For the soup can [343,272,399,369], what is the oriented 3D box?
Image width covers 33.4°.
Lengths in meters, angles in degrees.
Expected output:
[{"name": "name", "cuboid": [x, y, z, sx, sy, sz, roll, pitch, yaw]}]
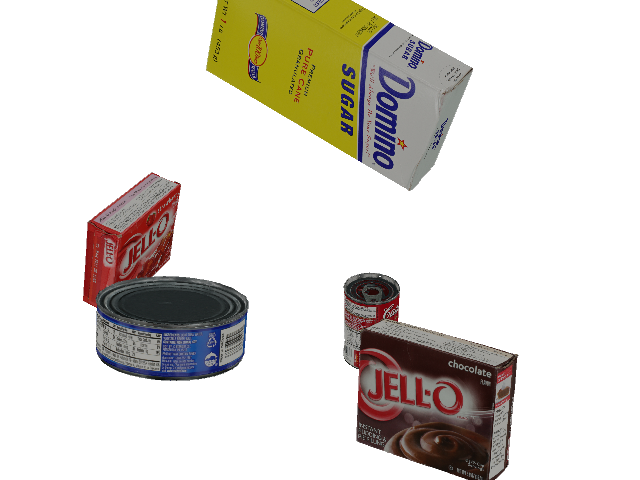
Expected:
[{"name": "soup can", "cuboid": [0.061, 0.100, 1.306, 0.068, 0.102, 0.068, 0, 29, 0]}]

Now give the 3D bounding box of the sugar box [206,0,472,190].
[{"name": "sugar box", "cuboid": [0.008, -0.117, 0.731, 0.176, 0.093, 0.048, 33, 50, 15]}]

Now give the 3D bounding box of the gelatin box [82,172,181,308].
[{"name": "gelatin box", "cuboid": [-0.140, 0.001, 0.795, 0.030, 0.073, 0.089, 22, 35, 13]}]

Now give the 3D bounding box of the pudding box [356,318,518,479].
[{"name": "pudding box", "cuboid": [0.081, 0.112, 0.761, 0.114, 0.090, 0.039, 12, 20, 32]}]

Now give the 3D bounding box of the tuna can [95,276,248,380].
[{"name": "tuna can", "cuboid": [-0.084, 0.049, 0.605, 0.086, 0.034, 0.086, 4, 15, -1]}]
